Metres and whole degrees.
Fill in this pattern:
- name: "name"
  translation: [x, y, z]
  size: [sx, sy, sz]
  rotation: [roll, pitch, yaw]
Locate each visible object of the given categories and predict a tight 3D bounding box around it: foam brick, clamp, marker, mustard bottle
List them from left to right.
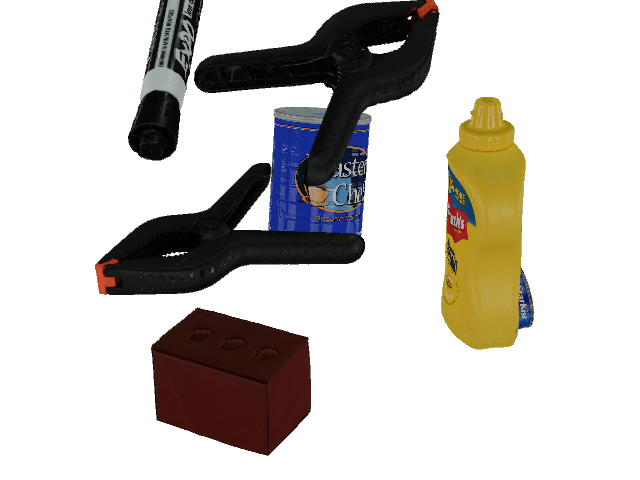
- name: "marker"
  translation: [-0.062, -0.076, 0.443]
  size: [0.020, 0.121, 0.020]
  rotation: [1, -45, 1]
- name: "clamp"
  translation: [-0.090, -0.005, 0.892]
  size: [0.209, 0.036, 0.165]
  rotation: [-16, 35, -21]
- name: "foam brick"
  translation: [-0.051, 0.080, 0.615]
  size: [0.078, 0.051, 0.052]
  rotation: [13, 28, 22]
- name: "clamp"
  translation: [0.018, -0.102, 0.688]
  size: [0.171, 0.120, 0.039]
  rotation: [-27, -24, -19]
- name: "mustard bottle"
  translation: [0.127, -0.018, 0.829]
  size: [0.058, 0.192, 0.096]
  rotation: [-4, 27, -5]

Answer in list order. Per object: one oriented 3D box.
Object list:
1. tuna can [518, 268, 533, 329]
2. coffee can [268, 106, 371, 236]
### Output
- name: "tuna can"
  translation: [0.209, 0.061, 1.206]
  size: [0.033, 0.086, 0.086]
  rotation: [-15, 2, -6]
- name: "coffee can"
  translation: [-0.002, -0.066, 1.133]
  size: [0.103, 0.140, 0.103]
  rotation: [4, 12, -1]
